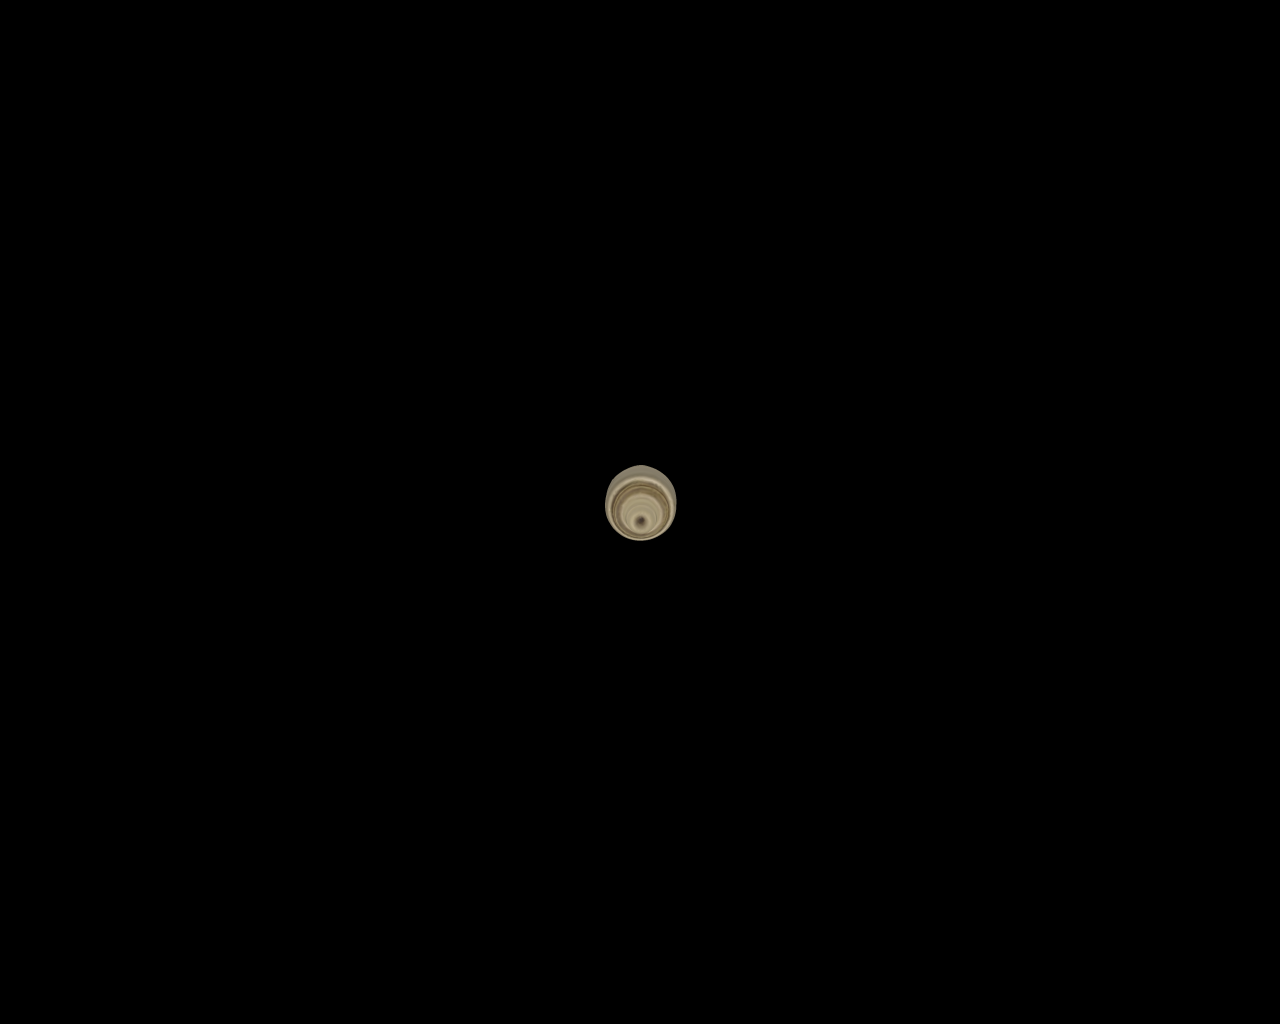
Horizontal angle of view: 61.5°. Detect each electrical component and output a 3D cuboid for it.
[{"bbox_3d":[0.001,-0.003,0.650,0.043,0.043,0.062,0,16,0],"label":"electrical component"}]
